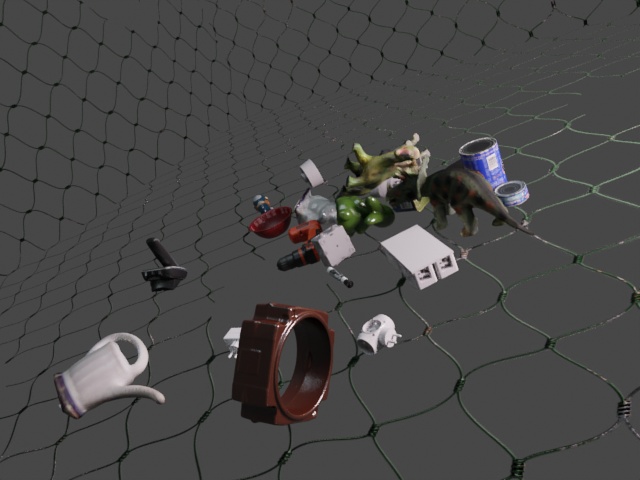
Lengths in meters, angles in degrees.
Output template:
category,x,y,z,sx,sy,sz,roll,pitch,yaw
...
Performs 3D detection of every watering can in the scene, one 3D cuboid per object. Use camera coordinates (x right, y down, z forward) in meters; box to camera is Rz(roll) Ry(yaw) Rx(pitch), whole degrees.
category,x,y,z,sx,sy,sz,roll,pitch,yaw
watering can,-0.510,0.341,1.235,0.226,0.102,0.351,-34,34,-20

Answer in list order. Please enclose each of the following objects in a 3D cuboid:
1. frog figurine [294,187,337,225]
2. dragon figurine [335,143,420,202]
category,x,y,z,sx,sy,sz,roll,pitch,yaw
frog figurine,0.005,-0.084,1.672,0.160,0.120,0.140,24,32,12
dragon figurine,0.186,-0.185,1.551,0.243,0.124,0.404,3,-17,-7
